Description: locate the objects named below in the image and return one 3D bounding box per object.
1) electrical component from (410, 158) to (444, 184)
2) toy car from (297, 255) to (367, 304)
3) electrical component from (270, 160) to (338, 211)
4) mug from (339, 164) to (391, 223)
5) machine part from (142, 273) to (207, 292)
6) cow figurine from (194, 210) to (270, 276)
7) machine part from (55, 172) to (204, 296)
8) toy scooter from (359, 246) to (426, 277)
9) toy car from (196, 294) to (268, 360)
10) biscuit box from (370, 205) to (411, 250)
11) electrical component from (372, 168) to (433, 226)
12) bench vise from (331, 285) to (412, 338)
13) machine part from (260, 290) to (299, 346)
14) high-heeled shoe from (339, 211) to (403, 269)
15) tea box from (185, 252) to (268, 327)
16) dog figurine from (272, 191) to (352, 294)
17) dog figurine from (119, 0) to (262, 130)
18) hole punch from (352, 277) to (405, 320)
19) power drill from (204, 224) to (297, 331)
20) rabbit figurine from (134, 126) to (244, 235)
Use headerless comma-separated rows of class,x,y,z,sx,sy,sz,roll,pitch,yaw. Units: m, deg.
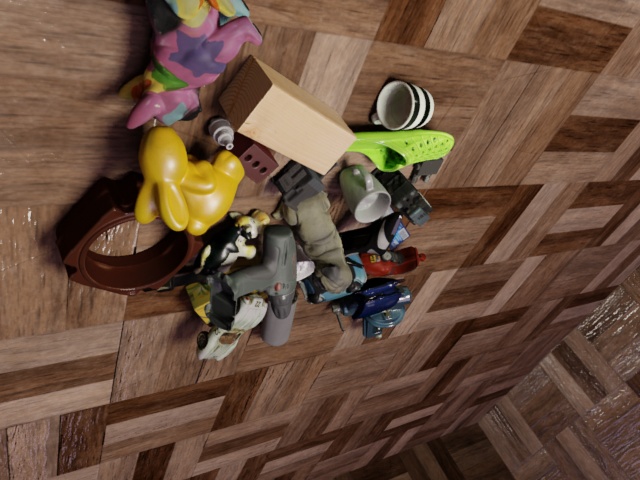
electrical component,0.237,-0.164,1.184,0.063,0.021,0.094,-8,139,-29
toy car,0.035,0.092,1.282,0.162,0.109,0.103,-28,167,9
electrical component,-0.025,-0.117,0.998,0.119,0.075,0.047,-37,146,15
mug,0.079,-0.105,1.064,0.081,0.107,0.109,-27,142,-8
machine part,-0.279,0.080,1.064,0.139,0.039,0.084,-9,172,-38
cow figurine,-0.172,0.004,1.031,0.167,0.068,0.098,-54,146,2
machine part,-0.317,-0.002,0.911,0.201,0.087,0.201,-42,143,15
toy scooter,0.182,0.051,1.335,0.135,0.075,0.183,-16,164,37
toy car,-0.190,0.187,1.146,0.201,0.056,0.073,-46,144,22
biscuit box,0.142,-0.052,1.215,0.059,0.063,0.202,-36,146,6
electrical component,0.179,-0.092,1.132,0.058,0.134,0.114,-42,142,14
bench vise,0.142,0.206,1.490,0.224,0.129,0.240,-19,139,-13
machine part,-0.101,0.182,1.309,0.079,0.079,0.243,-13,140,-25
high-heeled shoe,0.067,-0.013,1.141,0.145,0.086,0.248,24,140,-7
tea box,-0.188,0.107,1.156,0.170,0.068,0.098,-26,145,-6
dog figurine,0.001,-0.004,1.057,0.121,0.191,0.172,-31,144,-1
dog figurine,-0.193,-0.245,0.690,0.219,0.109,0.191,-37,146,12
hole punch,0.135,0.146,1.333,0.142,0.092,0.116,-11,180,-22
power drill,-0.119,0.095,1.032,0.207,0.086,0.231,-22,131,-42
rabbit figurine,-0.217,-0.092,0.806,0.162,0.122,0.173,-67,154,-22
